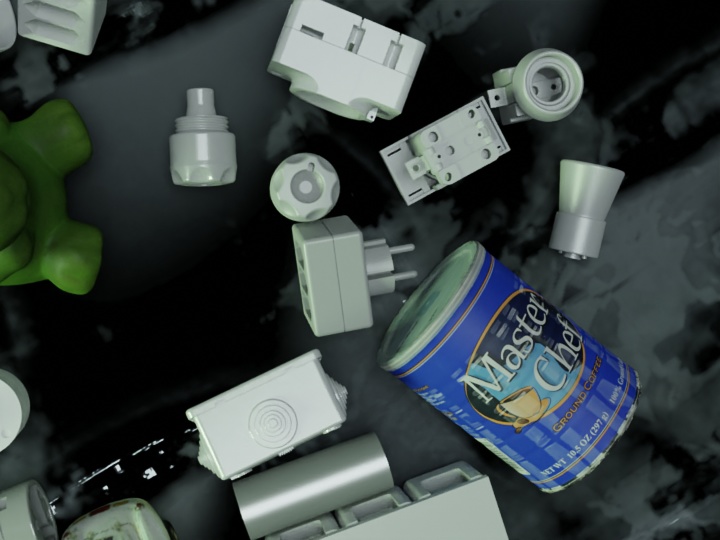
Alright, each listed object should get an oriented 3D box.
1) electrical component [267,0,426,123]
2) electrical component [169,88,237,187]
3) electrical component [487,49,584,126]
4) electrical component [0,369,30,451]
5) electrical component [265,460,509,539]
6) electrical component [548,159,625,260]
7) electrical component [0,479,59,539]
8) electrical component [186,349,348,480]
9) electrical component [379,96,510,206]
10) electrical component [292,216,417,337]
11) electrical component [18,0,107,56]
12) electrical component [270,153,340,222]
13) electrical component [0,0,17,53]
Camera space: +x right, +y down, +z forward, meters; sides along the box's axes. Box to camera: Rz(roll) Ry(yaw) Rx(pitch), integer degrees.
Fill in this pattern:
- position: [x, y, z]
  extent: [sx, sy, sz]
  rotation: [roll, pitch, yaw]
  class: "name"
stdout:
- position: [-0.011, -0.135, 0.707]
  extent: [0.089, 0.050, 0.055]
  rotation: [21, 88, -9]
  class: "electrical component"
- position: [-0.102, -0.086, 0.698]
  extent: [0.043, 0.043, 0.062]
  rotation: [-3, 90, -9]
  class: "electrical component"
- position: [0.121, -0.123, 0.726]
  extent: [0.066, 0.055, 0.048]
  rotation: [-12, 94, -9]
  class: "electrical component"
- position: [-0.275, 0.109, 0.660]
  extent: [0.138, 0.074, 0.052]
  rotation: [-25, 95, -7]
  class: "electrical component"
- position: [0.022, 0.197, 0.716]
  extent: [0.150, 0.062, 0.089]
  rotation: [-19, 94, -8]
  class: "electrical component"
- position: [0.153, -0.040, 0.742]
  extent: [0.044, 0.044, 0.065]
  rotation: [12, 94, -9]
  class: "electrical component"
- position: [-0.223, 0.166, 0.681]
  extent: [0.047, 0.055, 0.055]
  rotation: [-18, 94, -5]
  class: "electrical component"
- position: [-0.057, 0.094, 0.683]
  extent: [0.100, 0.099, 0.048]
  rotation: [-25, 82, -8]
  class: "electrical component"
- position: [0.060, -0.080, 0.714]
  extent: [0.081, 0.064, 0.042]
  rotation: [-29, 97, -7]
  class: "electrical component"
- position: [0.000, 0.000, 0.708]
  extent: [0.077, 0.047, 0.065]
  rotation: [-10, 108, -10]
  class: "electrical component"
- position: [-0.181, -0.189, 0.676]
  extent: [0.047, 0.065, 0.076]
  rotation: [15, 60, -9]
  class: "electrical component"
- position: [-0.037, -0.053, 0.699]
  extent: [0.043, 0.062, 0.043]
  rotation: [0, 91, -9]
  class: "electrical component"
- position: [-0.257, -0.167, 0.646]
  extent: [0.064, 0.099, 0.099]
  rotation: [-29, 96, -1]
  class: "electrical component"
